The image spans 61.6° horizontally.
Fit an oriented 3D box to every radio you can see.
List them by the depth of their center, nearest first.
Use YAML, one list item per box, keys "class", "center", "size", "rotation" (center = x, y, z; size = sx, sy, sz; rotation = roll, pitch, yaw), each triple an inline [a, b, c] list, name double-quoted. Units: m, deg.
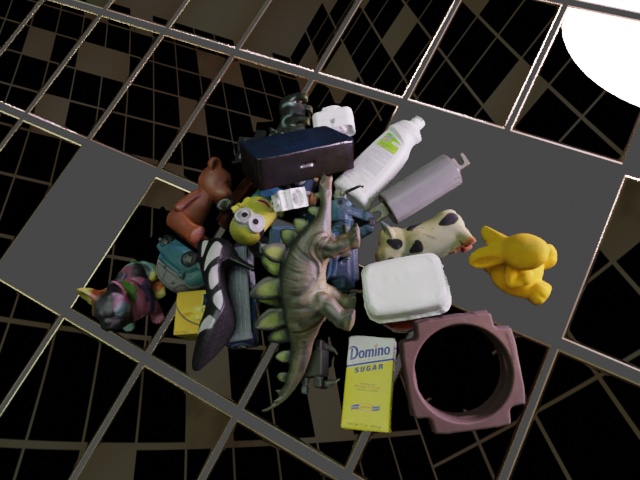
- class: "radio"
  center: [-0.052, -0.182, 1.160]
  size: [0.229, 0.073, 0.131]
  rotation: [-15, 32, -24]

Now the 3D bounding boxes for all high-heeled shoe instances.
- class: "high-heeled shoe"
  center: [-0.222, 0.111, 1.021]
  size: [0.145, 0.086, 0.248]
  rotation: [19, 69, 23]

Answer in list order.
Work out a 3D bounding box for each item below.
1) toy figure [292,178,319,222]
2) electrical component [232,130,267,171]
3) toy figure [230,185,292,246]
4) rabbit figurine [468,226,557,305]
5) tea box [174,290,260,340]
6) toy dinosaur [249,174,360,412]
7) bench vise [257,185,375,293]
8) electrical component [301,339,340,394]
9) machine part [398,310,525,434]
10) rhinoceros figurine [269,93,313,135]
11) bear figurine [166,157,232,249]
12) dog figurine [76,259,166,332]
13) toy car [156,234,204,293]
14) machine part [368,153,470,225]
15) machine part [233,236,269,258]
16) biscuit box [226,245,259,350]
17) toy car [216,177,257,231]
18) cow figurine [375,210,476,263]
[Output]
- class: "toy figure"
  center: [-0.034, -0.106, 1.223]
  size: [0.058, 0.064, 0.154]
  rotation: [11, 62, -31]
- class: "electrical component"
  center: [-0.160, -0.223, 1.304]
  size: [0.075, 0.047, 0.119]
  rotation: [12, 73, 17]
- class: "toy figure"
  center: [-0.128, -0.061, 1.181]
  size: [0.082, 0.089, 0.180]
  rotation: [16, 45, 19]
- class: "rabbit figurine"
  center: [0.373, 0.029, 1.010]
  size: [0.162, 0.173, 0.122]
  rotation: [25, 79, 16]
- class: "tea box"
  center: [-0.218, 0.158, 1.146]
  size: [0.170, 0.068, 0.098]
  rotation: [-7, 67, 11]
- class: "toy dinosaur"
  center: [-0.028, 0.108, 1.019]
  size: [0.199, 0.105, 0.470]
  rotation: [6, 93, 7]
- class: "bench vise"
  center: [-0.005, -0.003, 1.112]
  size: [0.241, 0.129, 0.223]
  rotation: [1, 92, -17]
- class: "electrical component"
  center: [-0.003, 0.252, 1.074]
  size: [0.078, 0.045, 0.102]
  rotation: [-24, 58, 34]
- class: "machine part"
  center: [0.251, 0.234, 0.971]
  size: [0.201, 0.087, 0.201]
  rotation: [-9, 82, 3]
- class: "rhinoceros figurine"
  center: [-0.071, -0.267, 1.287]
  size: [0.112, 0.073, 0.190]
  rotation: [-1, 67, 11]
- class: "bear figurine"
  center: [-0.252, -0.079, 1.228]
  size: [0.132, 0.120, 0.196]
  rotation: [35, 74, 23]
- class: "dog figurine"
  center: [-0.415, 0.107, 1.131]
  size: [0.109, 0.219, 0.191]
  rotation: [-9, 67, 5]
- class: "toy car"
  center: [-0.306, 0.064, 1.184]
  size: [0.162, 0.109, 0.103]
  rotation: [30, 81, 25]
- class: "machine part"
  center: [0.215, -0.109, 1.155]
  size: [0.243, 0.079, 0.079]
  rotation: [-31, 65, -3]
- class: "machine part"
  center: [-0.122, 0.012, 1.203]
  size: [0.139, 0.039, 0.084]
  rotation: [4, 75, 13]
- class: "biscuit box"
  center: [-0.163, 0.116, 1.081]
  size: [0.063, 0.059, 0.203]
  rotation: [-9, 65, 6]
- class: "toy car"
  center: [-0.170, -0.108, 1.220]
  size: [0.053, 0.089, 0.202]
  rotation: [16, 61, 27]
- class: "cow figurine"
  center: [0.204, 0.001, 1.108]
  size: [0.195, 0.085, 0.127]
  rotation: [-26, 71, 4]
